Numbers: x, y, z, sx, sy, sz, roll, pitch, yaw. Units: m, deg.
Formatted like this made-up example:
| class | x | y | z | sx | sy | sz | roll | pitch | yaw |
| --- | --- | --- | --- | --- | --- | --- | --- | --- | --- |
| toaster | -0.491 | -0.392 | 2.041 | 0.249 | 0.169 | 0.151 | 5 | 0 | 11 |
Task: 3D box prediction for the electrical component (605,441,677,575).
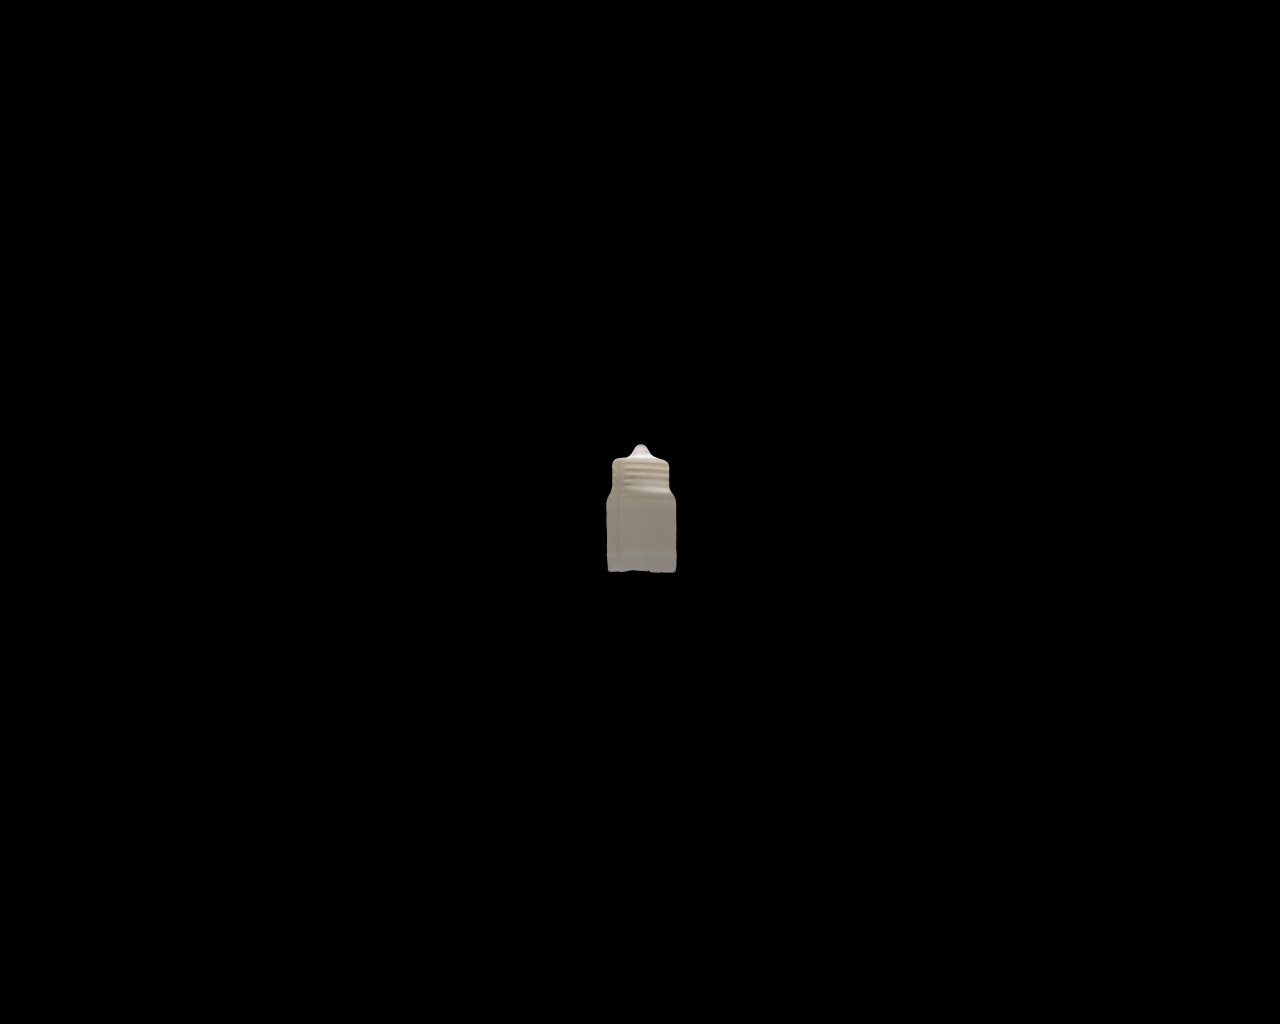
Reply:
| class | x | y | z | sx | sy | sz | roll | pitch | yaw |
| --- | --- | --- | --- | --- | --- | --- | --- | --- | --- |
| electrical component | 0.001 | -0.003 | 0.650 | 0.043 | 0.081 | 0.043 | 0 | -2 | 0 |
